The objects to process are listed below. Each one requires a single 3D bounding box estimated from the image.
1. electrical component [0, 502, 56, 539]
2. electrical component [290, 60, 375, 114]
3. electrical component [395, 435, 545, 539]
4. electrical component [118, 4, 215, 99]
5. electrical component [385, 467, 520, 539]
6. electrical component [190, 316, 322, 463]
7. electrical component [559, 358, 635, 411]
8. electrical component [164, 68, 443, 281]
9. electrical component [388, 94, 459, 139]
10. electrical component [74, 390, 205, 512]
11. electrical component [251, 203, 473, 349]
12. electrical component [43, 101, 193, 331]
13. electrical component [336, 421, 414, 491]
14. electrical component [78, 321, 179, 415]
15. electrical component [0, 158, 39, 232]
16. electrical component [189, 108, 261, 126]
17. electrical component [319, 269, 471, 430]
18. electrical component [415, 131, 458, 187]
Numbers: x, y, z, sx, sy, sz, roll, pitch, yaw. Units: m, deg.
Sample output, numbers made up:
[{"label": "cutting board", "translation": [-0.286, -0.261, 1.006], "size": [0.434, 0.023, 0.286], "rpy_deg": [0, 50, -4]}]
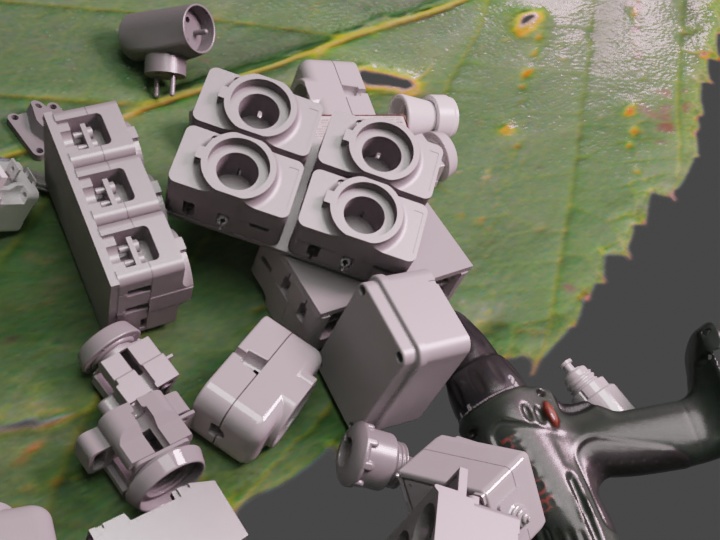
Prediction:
[{"label": "electrical component", "translation": [-0.228, 0.176, 0.634], "size": [0.095, 0.053, 0.059], "rpy_deg": [-6, 55, -27]}, {"label": "electrical component", "translation": [-0.028, -0.145, 0.982], "size": [0.059, 0.053, 0.095], "rpy_deg": [-2, 54, -24]}, {"label": "electrical component", "translation": [0.084, 0.157, 0.745], "size": [0.061, 0.096, 0.061], "rpy_deg": [-33, 115, -39]}, {"label": "electrical component", "translation": [-0.172, -0.192, 0.956], "size": [0.044, 0.077, 0.079], "rpy_deg": [5, 86, -58]}, {"label": "electrical component", "translation": [0.051, 0.193, 0.692], "size": [0.063, 0.121, 0.078], "rpy_deg": [19, 48, -11]}, {"label": "electrical component", "translation": [-0.072, 0.088, 0.772], "size": [0.059, 0.053, 0.095], "rpy_deg": [33, 48, 6]}, {"label": "electrical component", "translation": [0.192, 0.106, 0.877], "size": [0.040, 0.040, 0.078], "rpy_deg": [-22, 64, -35]}, {"label": "electrical component", "translation": [-0.041, -0.070, 0.808], "size": [0.186, 0.060, 0.105], "rpy_deg": [19, 63, -5]}, {"label": "electrical component", "translation": [0.060, -0.145, 1.026], "size": [0.055, 0.045, 0.045], "rpy_deg": [-3, 54, -26]}, {"label": "electrical component", "translation": [-0.140, 0.122, 0.714], "size": [0.078, 0.058, 0.057], "rpy_deg": [-23, 61, -36]}, {"label": "electrical component", "translation": [0.000, 0.000, 0.869], "size": [0.150, 0.061, 0.089], "rpy_deg": [-17, 61, -33]}, {"label": "electrical component", "translation": [-0.179, -0.037, 0.792], "size": [0.062, 0.089, 0.150], "rpy_deg": [-17, 66, -23]}, {"label": "electrical component", "translation": [0.017, 0.138, 0.776], "size": [0.062, 0.048, 0.048], "rpy_deg": [19, 47, -20]}, {"label": "electrical component", "translation": [-0.165, 0.070, 0.755], "size": [0.066, 0.048, 0.055], "rpy_deg": [-31, 76, -38]}, {"label": "electrical component", "translation": [-0.277, -0.054, 0.793], "size": [0.064, 0.081, 0.042], "rpy_deg": [-5, 52, -54]}, {"label": "electrical component", "translation": [-0.115, -0.128, 0.939], "size": [0.062, 0.043, 0.043], "rpy_deg": [-13, 59, -32]}, {"label": "electrical component", "translation": [0.021, 0.061, 0.793], "size": [0.057, 0.113, 0.078], "rpy_deg": [-10, 57, -32]}, {"label": "electrical component", "translation": [0.055, -0.099, 0.986], "size": [0.055, 0.048, 0.066], "rpy_deg": [-20, 63, -26]}]
